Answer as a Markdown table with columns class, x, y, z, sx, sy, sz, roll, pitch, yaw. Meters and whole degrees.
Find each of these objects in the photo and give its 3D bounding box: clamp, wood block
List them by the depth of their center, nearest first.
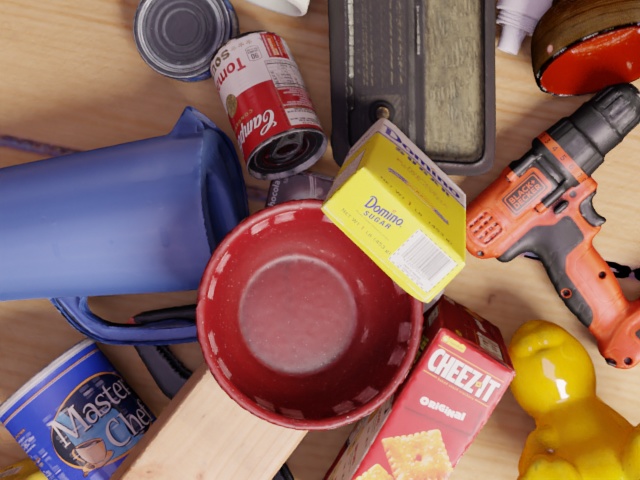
| class | x | y | z | sx | sy | sz | roll | pitch | yaw |
| --- | --- | --- | --- | --- | --- | --- | --- | --- | --- |
| wood block | -0.066 | 0.138 | 0.823 | 0.090 | 0.091 | 0.206 | 39 | 79 | -6 |
| clamp | -0.073 | 0.125 | 0.914 | 0.210 | 0.036 | 0.164 | 19 | 94 | 3 |

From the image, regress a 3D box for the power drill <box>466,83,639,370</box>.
| class | x | y | z | sx | sy | sz | roll | pitch | yaw |
| --- | --- | --- | --- | --- | --- | --- | --- | --- | --- |
| power drill | 0.228 | -0.006 | 0.851 | 0.184 | 0.057 | 0.187 | -42 | 86 | 13 |

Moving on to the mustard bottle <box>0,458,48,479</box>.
| class | x | y | z | sx | sy | sz | roll | pitch | yaw |
| --- | --- | --- | --- | --- | --- | --- | --- | --- | --- |
| mustard bottle | -0.274 | 0.235 | 0.874 | 0.096 | 0.191 | 0.058 | -21 | 92 | 9 |

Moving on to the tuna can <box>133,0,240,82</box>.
| class | x | y | z | sx | sy | sz | roll | pitch | yaw |
| --- | --- | --- | --- | --- | --- | --- | --- | --- | --- |
| tuna can | -0.112 | -0.176 | 0.894 | 0.086 | 0.033 | 0.086 | 1 | 95 | 7 |

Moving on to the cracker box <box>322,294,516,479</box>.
| class | x | y | z | sx | sy | sz | roll | pitch | yaw |
| --- | --- | --- | --- | --- | --- | --- | --- | --- | --- |
| cracker box | 0.067 | 0.158 | 0.834 | 0.072 | 0.164 | 0.214 | 30 | 99 | 1 |

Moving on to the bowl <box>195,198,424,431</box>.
| class | x | y | z | sx | sy | sz | roll | pitch | yaw |
| --- | --- | --- | --- | --- | --- | --- | --- | --- | --- |
| bowl | -0.011 | 0.053 | 0.764 | 0.162 | 0.055 | 0.162 | 1 | 84 | -11 |

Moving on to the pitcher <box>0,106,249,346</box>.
| class | x | y | z | sx | sy | sz | roll | pitch | yaw |
| --- | --- | --- | --- | --- | --- | --- | --- | --- | --- |
| pitcher | -0.184 | -0.003 | 0.876 | 0.243 | 0.145 | 0.149 | -7 | 52 | 12 |

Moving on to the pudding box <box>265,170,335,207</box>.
| class | x | y | z | sx | sy | sz | roll | pitch | yaw |
| --- | --- | --- | --- | --- | --- | --- | --- | --- | --- |
| pudding box | -0.006 | 0.001 | 0.893 | 0.090 | 0.039 | 0.113 | 14 | 97 | 6 |

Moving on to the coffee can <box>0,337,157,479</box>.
| class | x | y | z | sx | sy | sz | roll | pitch | yaw |
| --- | --- | --- | --- | --- | --- | --- | --- | --- | --- |
| coffee can | -0.190 | 0.167 | 0.901 | 0.103 | 0.102 | 0.140 | -40 | 89 | 9 |

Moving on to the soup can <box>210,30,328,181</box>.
| class | x | y | z | sx | sy | sz | roll | pitch | yaw |
| --- | --- | --- | --- | --- | --- | --- | --- | --- | --- |
| soup can | -0.042 | -0.108 | 0.856 | 0.068 | 0.068 | 0.102 | -26 | 66 | 9 |

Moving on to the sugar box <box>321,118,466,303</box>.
| class | x | y | z | sx | sy | sz | roll | pitch | yaw |
| --- | --- | --- | --- | --- | --- | --- | --- | --- | --- |
| sugar box | 0.057 | -0.028 | 0.744 | 0.093 | 0.176 | 0.048 | 43 | 110 | -7 |
